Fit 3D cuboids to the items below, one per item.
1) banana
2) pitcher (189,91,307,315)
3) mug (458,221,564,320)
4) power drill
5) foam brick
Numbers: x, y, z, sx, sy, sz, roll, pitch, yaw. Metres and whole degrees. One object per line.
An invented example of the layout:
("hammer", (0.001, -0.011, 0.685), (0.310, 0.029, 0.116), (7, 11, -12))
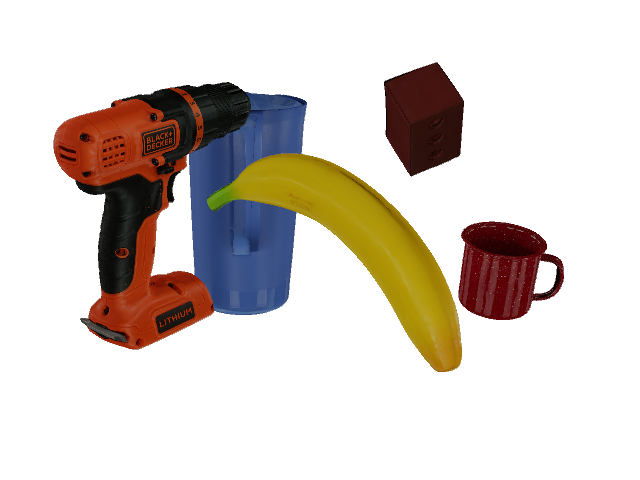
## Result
("banana", (0.019, -0.001, 0.656), (0.198, 0.070, 0.037), (35, 23, 24))
("pitcher", (-0.086, -0.042, 1.192), (0.145, 0.243, 0.148), (15, 20, 39))
("mug", (0.209, 0.036, 1.177), (0.117, 0.081, 0.093), (6, 25, 4))
("power drill", (-0.122, -0.024, 0.824), (0.057, 0.188, 0.184), (17, 27, 36))
("foam brick", (0.090, -0.105, 0.928), (0.053, 0.051, 0.078), (-22, -31, -8))
